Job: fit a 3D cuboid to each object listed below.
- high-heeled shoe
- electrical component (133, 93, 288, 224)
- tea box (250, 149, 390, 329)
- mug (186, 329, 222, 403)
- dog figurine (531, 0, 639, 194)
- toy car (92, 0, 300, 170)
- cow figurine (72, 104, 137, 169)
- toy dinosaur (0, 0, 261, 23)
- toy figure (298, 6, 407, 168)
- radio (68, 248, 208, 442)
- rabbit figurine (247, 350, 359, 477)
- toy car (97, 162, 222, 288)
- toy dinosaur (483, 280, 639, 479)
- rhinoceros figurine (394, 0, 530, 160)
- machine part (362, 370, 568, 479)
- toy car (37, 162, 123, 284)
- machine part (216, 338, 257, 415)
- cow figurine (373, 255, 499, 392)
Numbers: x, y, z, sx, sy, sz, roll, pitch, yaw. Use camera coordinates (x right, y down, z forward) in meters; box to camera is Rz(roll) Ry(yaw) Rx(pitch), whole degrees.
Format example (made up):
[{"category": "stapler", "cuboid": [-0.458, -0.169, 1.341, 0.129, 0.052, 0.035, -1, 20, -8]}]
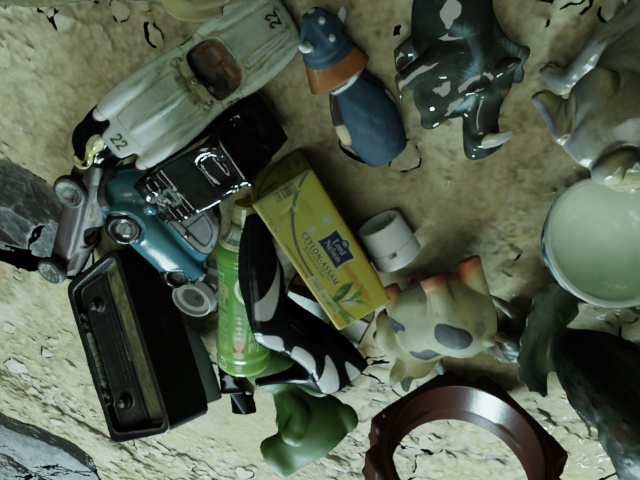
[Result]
[{"category": "high-heeled shoe", "cuboid": [-0.011, 0.077, 0.599, 0.145, 0.086, 0.248, -10, 121, -15]}, {"category": "electrical component", "cuboid": [-0.099, -0.084, 0.526, 0.115, 0.134, 0.058, -19, 117, 30]}, {"category": "tea box", "cuboid": [-0.001, -0.002, 0.569, 0.068, 0.098, 0.169, -32, 115, 5]}, {"category": "mug", "cuboid": [-0.188, 0.184, 0.774, 0.081, 0.109, 0.107, -14, 82, 4]}, {"category": "dog figurine", "cuboid": [0.259, -0.135, 0.366, 0.121, 0.172, 0.190, 25, 136, -15]}, {"category": "toy car", "cuboid": [-0.107, -0.144, 0.481, 0.202, 0.056, 0.073, -39, 113, -7]}, {"category": "cow figurine", "cuboid": [-0.181, -0.130, 0.542, 0.167, 0.098, 0.068, -26, 108, 29]}, {"category": "toy dinosaur", "cuboid": [-0.065, -0.214, 0.378, 0.472, 0.199, 0.104, -6, 114, 8]}, {"category": "toy figure", "cuboid": [0.025, -0.138, 0.495, 0.058, 0.064, 0.154, -13, 122, 42]}, {"category": "radio", "cuboid": [-0.240, 0.135, 0.695, 0.131, 0.073, 0.229, -26, 79, 32]}, {"category": "rabbit figurine", "cuboid": [-0.038, 0.210, 0.733, 0.159, 0.121, 0.170, -32, 96, 28]}, {"category": "toy car", "cuboid": [-0.166, -0.027, 0.611, 0.103, 0.109, 0.161, -29, 123, 12]}, {"category": "toy dinosaur", "cuboid": [0.283, 0.158, 0.476, 0.192, 0.405, 0.131, 34, 101, -21]}, {"category": "rhinoceros figurine", "cuboid": [0.117, -0.159, 0.454, 0.112, 0.073, 0.190, -10, 120, 10]}, {"category": "machine part", "cuboid": [0.168, 0.266, 0.632, 0.201, 0.201, 0.087, -25, 135, -20]}, {"category": "toy car", "cuboid": [-0.288, -0.027, 0.652, 0.053, 0.089, 0.202, 32, 126, -4]}, {"category": "machine part", "cuboid": [-0.126, 0.209, 0.787, 0.039, 0.084, 0.138, -21, 136, -11]}, {"category": "cow figurine", "cuboid": [0.121, 0.099, 0.595, 0.127, 0.085, 0.195, 69, 155, 6]}]
